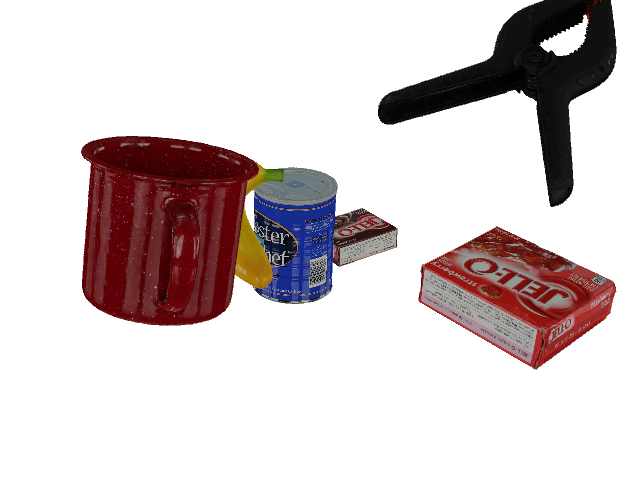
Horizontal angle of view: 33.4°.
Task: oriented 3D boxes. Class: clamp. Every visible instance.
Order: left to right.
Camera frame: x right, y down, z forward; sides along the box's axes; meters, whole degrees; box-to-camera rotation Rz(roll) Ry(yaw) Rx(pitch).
[{"bbox_3d":[0.171,-0.121,0.820,0.165,0.209,0.036,38,-22,28],"label":"clamp"}]

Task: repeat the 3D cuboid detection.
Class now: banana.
[{"bbox_3d":[-0.068,-0.026,0.884,0.069,0.037,0.197,8,31,-3],"label":"banana"}]

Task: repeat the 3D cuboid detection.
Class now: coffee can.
[{"bbox_3d":[-0.033,-0.007,1.324,0.103,0.140,0.103,2,26,-1],"label":"coffee can"}]

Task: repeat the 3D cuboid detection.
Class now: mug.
[{"bbox_3d":[-0.080,-0.002,0.560,0.093,0.081,0.117,2,18,-20],"label":"mug"}]

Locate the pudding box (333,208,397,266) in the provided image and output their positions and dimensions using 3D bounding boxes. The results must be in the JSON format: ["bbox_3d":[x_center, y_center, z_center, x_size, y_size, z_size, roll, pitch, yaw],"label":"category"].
[{"bbox_3d":[0.047,-0.006,1.623,0.113,0.039,0.090,-20,31,-29],"label":"pudding box"}]

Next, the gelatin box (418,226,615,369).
[{"bbox_3d":[0.114,0.030,0.625,0.073,0.030,0.089,-25,40,-38],"label":"gelatin box"}]
